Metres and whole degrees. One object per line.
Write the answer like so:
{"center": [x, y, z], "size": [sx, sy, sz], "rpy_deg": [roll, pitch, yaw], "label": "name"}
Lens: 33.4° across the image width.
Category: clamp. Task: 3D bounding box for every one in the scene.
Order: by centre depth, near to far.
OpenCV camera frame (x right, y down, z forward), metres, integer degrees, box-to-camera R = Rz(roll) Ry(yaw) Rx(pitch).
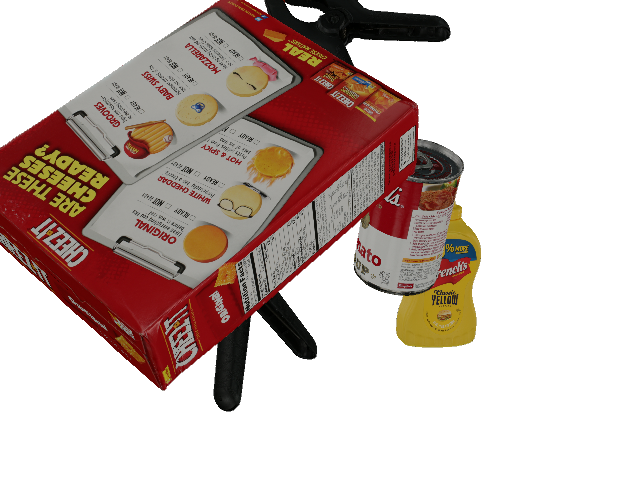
{"center": [0.025, -0.187, 0.931], "size": [0.120, 0.171, 0.039], "rpy_deg": [-39, -21, -19], "label": "clamp"}
{"center": [-0.066, 0.042, 1.009], "size": [0.036, 0.210, 0.164], "rpy_deg": [-12, -1, 29], "label": "clamp"}

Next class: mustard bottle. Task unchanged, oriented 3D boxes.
{"center": [0.145, 0.032, 1.289], "size": [0.096, 0.192, 0.058], "rpy_deg": [0, 15, -11], "label": "mustard bottle"}

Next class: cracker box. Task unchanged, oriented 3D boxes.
{"center": [-0.071, -0.038, 0.634], "size": [0.164, 0.072, 0.213], "rpy_deg": [36, 63, 28], "label": "cracker box"}

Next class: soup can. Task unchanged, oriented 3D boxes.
{"center": [0.065, -0.018, 0.809], "size": [0.068, 0.102, 0.068], "rpy_deg": [7, 31, -4], "label": "soup can"}
